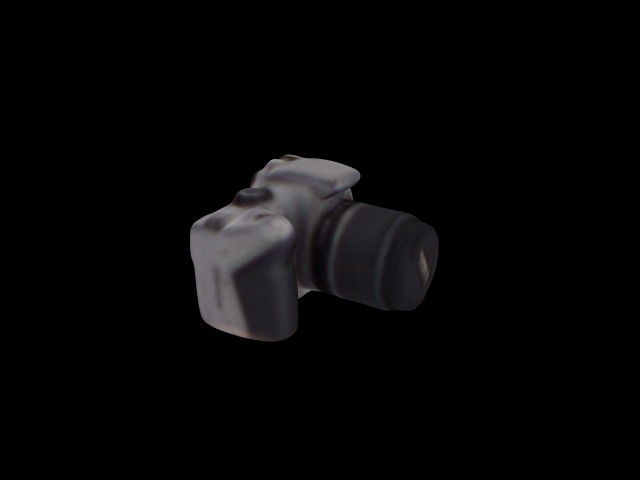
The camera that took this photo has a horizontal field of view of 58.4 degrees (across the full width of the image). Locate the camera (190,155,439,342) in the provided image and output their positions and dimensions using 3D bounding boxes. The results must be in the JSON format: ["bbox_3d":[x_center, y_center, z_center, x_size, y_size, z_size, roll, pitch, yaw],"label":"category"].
[{"bbox_3d":[0.004,0.001,0.400,0.136,0.101,0.143,14,27,29],"label":"camera"}]
